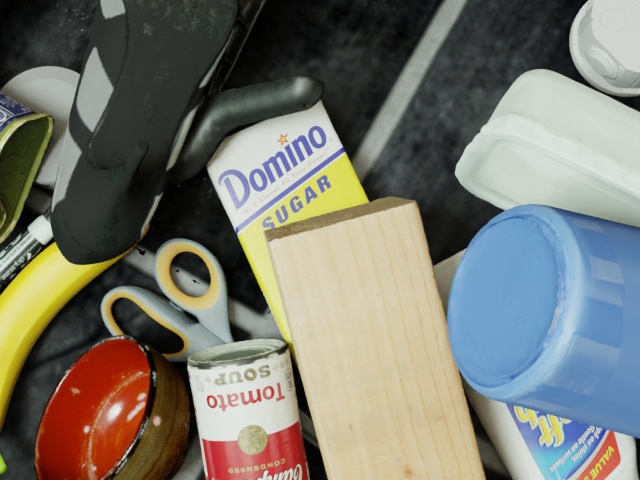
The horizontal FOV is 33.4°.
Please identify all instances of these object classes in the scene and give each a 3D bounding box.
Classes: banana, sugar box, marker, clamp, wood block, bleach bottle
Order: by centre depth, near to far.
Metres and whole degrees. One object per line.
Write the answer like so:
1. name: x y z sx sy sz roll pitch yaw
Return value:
1. wood block: 0.035 0.085 0.651 0.090 0.091 0.206 -15 95 -4
2. clamp: -0.071 -0.087 0.703 0.172 0.039 0.120 -47 46 17
3. bleach bottle: 0.161 0.114 0.707 0.102 0.068 0.251 -28 85 -6
4. banana: -0.189 0.056 0.721 0.069 0.037 0.197 26 79 7
5. sugar box: -0.005 0.001 0.729 0.093 0.048 0.176 -25 84 -4
6. marker: -0.208 0.010 0.734 0.121 0.020 0.020 -45 84 -2

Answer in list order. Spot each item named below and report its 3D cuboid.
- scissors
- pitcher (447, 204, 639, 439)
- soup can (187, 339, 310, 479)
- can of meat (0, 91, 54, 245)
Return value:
1. scissors: -0.051 0.070 0.731 0.202 0.016 0.096 25 87 3
2. pitcher: 0.203 0.049 0.615 0.242 0.145 0.149 14 82 -29
3. soup can: -0.045 0.120 0.688 0.068 0.068 0.102 -9 95 -2
4. can of meat: -0.231 -0.055 0.683 0.084 0.057 0.102 31 113 8
